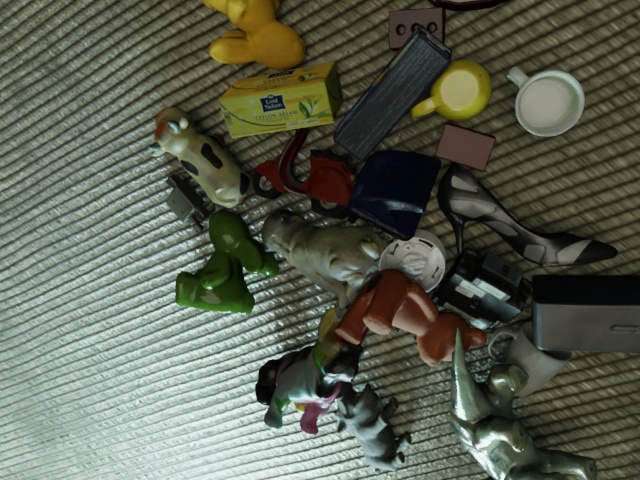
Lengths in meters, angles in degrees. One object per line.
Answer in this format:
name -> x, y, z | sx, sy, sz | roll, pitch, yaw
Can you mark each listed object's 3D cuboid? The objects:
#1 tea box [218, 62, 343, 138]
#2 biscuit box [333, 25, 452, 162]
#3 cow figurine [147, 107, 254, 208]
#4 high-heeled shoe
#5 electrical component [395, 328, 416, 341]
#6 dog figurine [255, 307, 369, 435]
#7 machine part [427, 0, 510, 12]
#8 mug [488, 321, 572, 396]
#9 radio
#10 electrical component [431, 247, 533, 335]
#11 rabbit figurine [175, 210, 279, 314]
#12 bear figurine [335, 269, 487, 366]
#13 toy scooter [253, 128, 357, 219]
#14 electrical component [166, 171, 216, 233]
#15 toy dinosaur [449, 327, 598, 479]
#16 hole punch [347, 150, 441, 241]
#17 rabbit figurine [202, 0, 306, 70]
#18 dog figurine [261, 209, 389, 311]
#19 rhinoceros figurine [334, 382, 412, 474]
tea box -> -0.057, -0.215, 0.828 | 0.170, 0.098, 0.068 | -7, 123, 16
biscuit box -> 0.100, -0.207, 0.782 | 0.063, 0.059, 0.202 | 36, 126, -11
cow figurine -> -0.196, -0.134, 0.880 | 0.085, 0.127, 0.195 | -40, 93, 18
high-heeled shoe -> 0.298, -0.041, 0.785 | 0.249, 0.086, 0.145 | 2, 102, 18
electrical component -> 0.165, 0.122, 0.896 | 0.063, 0.021, 0.094 | 25, 108, 9
dog figurine -> -0.009, 0.203, 0.897 | 0.108, 0.192, 0.219 | 26, 101, -24
machine part -> 0.210, -0.404, 0.734 | 0.180, 0.056, 0.179 | 4, 105, 15
mug -> 0.315, 0.188, 0.839 | 0.110, 0.081, 0.107 | 23, 120, 2
radio -> 0.420, 0.100, 0.760 | 0.230, 0.131, 0.073 | 0, 104, 15
electrical component -> 0.246, 0.074, 0.809 | 0.115, 0.058, 0.134 | 29, 148, 4
rabbit figurine -> -0.159, 0.036, 0.919 | 0.159, 0.121, 0.170 | 10, 91, 20
bear figurine -> 0.142, 0.138, 0.812 | 0.196, 0.132, 0.120 | 43, 146, -10
toy scooter -> -0.015, -0.116, 0.862 | 0.184, 0.075, 0.135 | 18, 101, 13
electrical component -> -0.229, -0.072, 0.951 | 0.102, 0.045, 0.078 | 45, 139, 4
toy dinosaur -> 0.275, 0.309, 0.836 | 0.192, 0.131, 0.404 | -33, 90, 50
hole punch -> 0.111, -0.077, 0.795 | 0.116, 0.142, 0.092 | 25, 149, 1
rabbit figurine -> -0.098, -0.329, 0.814 | 0.162, 0.122, 0.173 | -29, 113, 23
dog figurine -> -0.004, 0.001, 0.839 | 0.191, 0.121, 0.172 | 34, 140, 4
rhinoceros figurine -> 0.083, 0.317, 0.946 | 0.112, 0.073, 0.190 | -25, 98, 31
